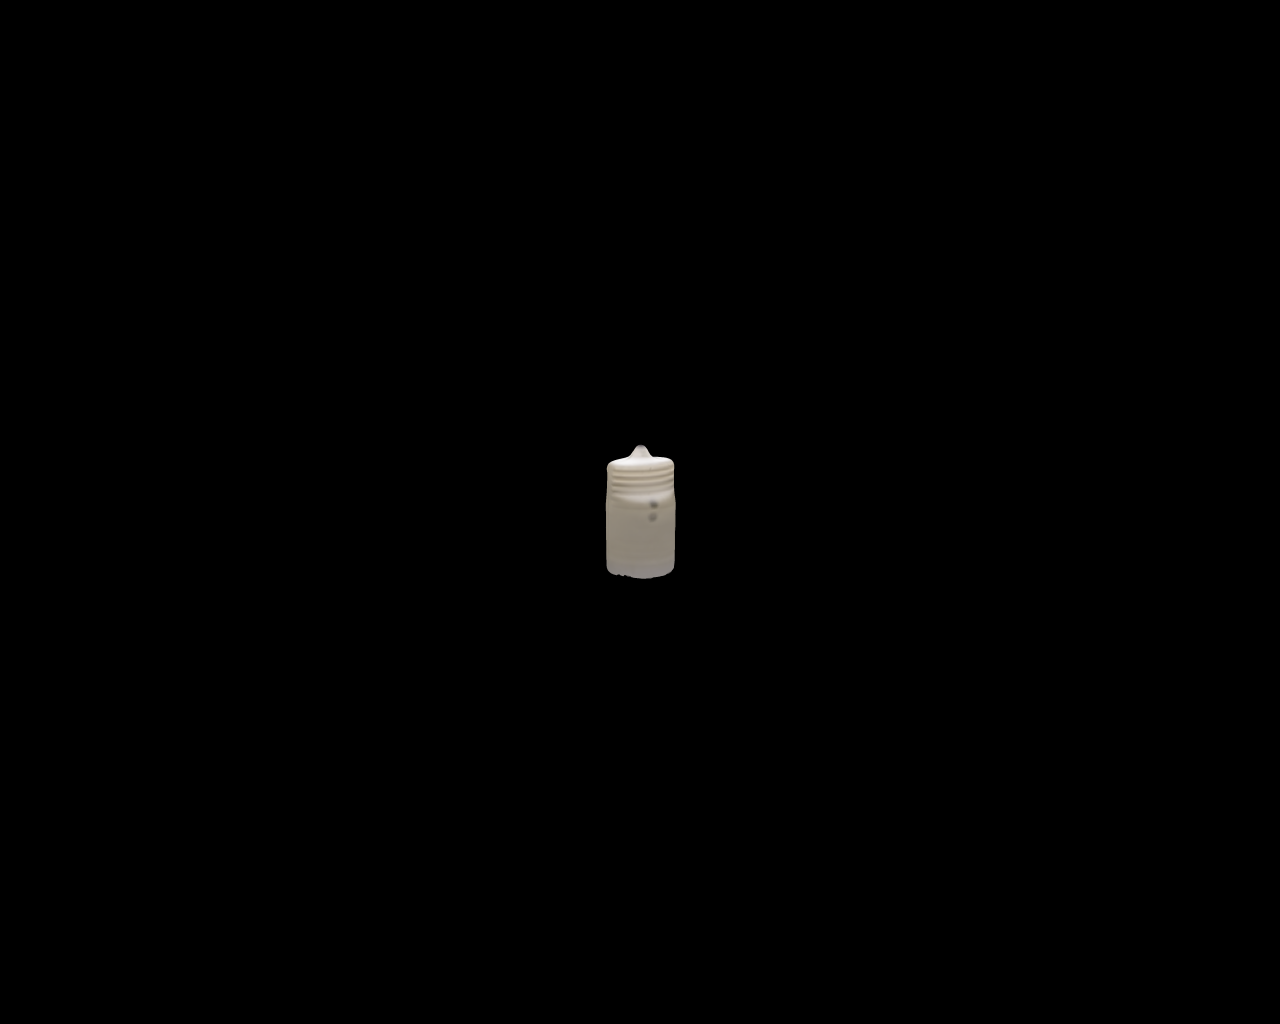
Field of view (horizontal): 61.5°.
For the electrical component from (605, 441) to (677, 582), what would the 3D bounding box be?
[{"bbox_3d":[0.001,-0.003,0.650,0.043,0.080,0.043,0,14,0],"label":"electrical component"}]
